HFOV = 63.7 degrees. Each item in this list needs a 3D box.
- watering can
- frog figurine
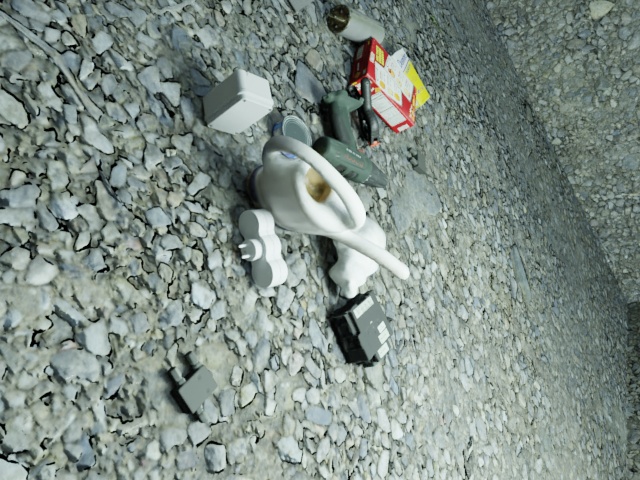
[{"bbox_3d":[0.003,-0.046,0.923,0.343,0.224,0.106,50,63,-27],"label":"watering can"},{"bbox_3d":[0.074,0.030,1.046,0.163,0.122,0.134,-87,156,-44],"label":"frog figurine"}]
